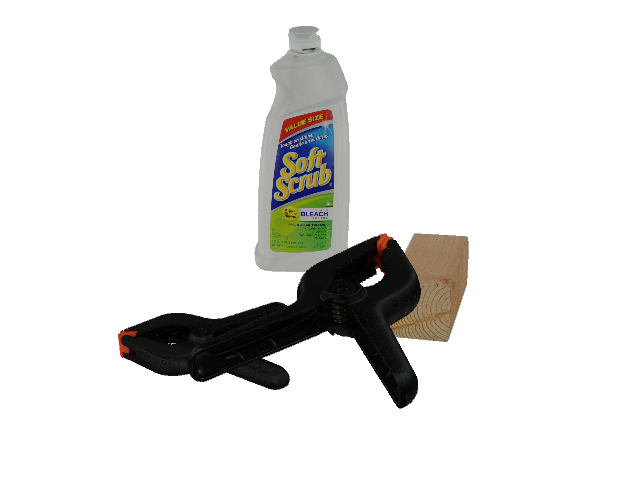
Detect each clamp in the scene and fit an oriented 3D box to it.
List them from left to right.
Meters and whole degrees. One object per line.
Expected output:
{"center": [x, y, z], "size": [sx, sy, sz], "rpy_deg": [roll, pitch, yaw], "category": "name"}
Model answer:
{"center": [-0.107, 0.095, 1.042], "size": [0.171, 0.039, 0.120], "rpy_deg": [7, 27, 4], "category": "clamp"}
{"center": [0.007, 0.052, 0.783], "size": [0.165, 0.036, 0.209], "rpy_deg": [2, 27, 16], "category": "clamp"}

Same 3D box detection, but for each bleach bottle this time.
{"center": [-0.022, -0.092, 1.089], "size": [0.102, 0.251, 0.068], "rpy_deg": [0, 26, 4], "category": "bleach bottle"}

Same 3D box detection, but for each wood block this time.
{"center": [0.168, 0.067, 1.630], "size": [0.091, 0.090, 0.206], "rpy_deg": [4, 22, 14], "category": "wood block"}
